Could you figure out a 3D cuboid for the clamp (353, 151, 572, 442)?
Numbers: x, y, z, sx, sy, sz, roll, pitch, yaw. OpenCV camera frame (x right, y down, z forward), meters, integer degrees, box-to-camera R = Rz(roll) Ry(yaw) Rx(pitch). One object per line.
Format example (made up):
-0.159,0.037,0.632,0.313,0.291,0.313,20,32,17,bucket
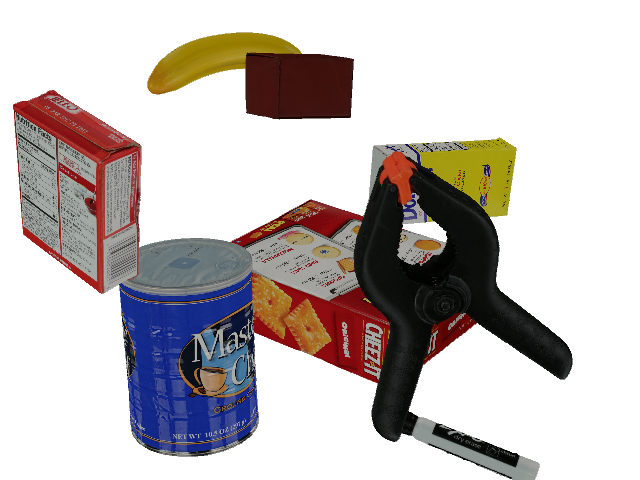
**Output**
0.058,0.036,0.590,0.120,0.171,0.039,-31,24,0,clamp

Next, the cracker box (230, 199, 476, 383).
0.024,0.043,0.986,0.214,0.072,0.163,19,32,32,cracker box

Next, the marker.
0.099,0.148,0.778,0.121,0.020,0.020,21,4,11,marker

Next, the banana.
-0.091,-0.183,1.093,0.197,0.070,0.037,-8,-40,-29,banana

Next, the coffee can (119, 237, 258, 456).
-0.101,0.081,0.830,0.103,0.140,0.103,-1,20,0,coffee can

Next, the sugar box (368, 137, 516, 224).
0.148,-0.071,1.298,0.176,0.093,0.048,-7,25,-22,sugar box

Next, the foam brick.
-0.018,-0.130,0.898,0.078,0.051,0.053,-6,16,-35,foam brick

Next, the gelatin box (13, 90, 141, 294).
-0.131,-0.027,0.580,0.073,0.089,0.030,31,41,30,gelatin box
